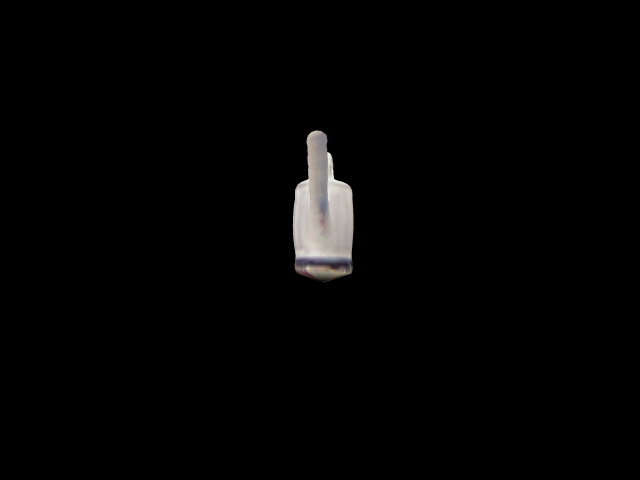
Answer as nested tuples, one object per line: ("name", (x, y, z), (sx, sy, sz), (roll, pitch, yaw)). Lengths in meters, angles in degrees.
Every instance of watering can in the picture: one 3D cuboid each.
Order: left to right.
("watering can", (0.003, -0.043, 0.850), (0.104, 0.226, 0.346), (-1, -5, 5))
